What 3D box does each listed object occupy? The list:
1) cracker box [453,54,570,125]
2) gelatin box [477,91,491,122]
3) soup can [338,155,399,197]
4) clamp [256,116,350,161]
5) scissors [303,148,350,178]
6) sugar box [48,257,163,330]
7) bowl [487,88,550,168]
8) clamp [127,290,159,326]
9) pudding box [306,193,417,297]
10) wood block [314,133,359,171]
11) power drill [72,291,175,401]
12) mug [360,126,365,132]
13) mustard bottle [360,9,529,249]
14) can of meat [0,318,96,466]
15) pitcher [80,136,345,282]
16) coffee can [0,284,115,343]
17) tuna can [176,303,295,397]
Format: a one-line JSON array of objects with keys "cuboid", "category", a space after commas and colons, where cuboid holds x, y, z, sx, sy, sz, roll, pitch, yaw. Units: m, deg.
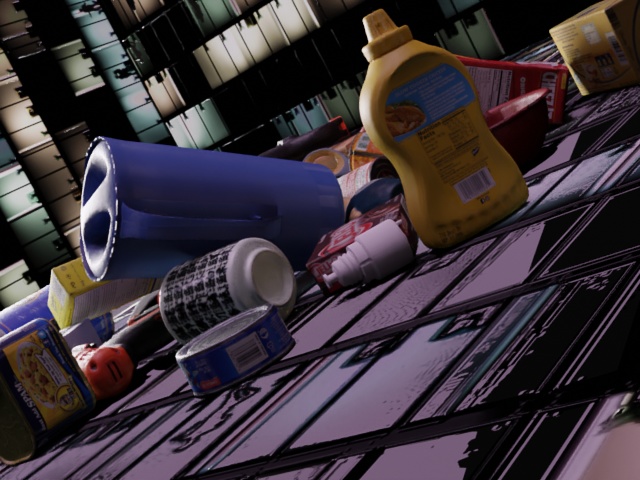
[{"cuboid": [0.176, -0.186, 1.264, 0.214, 0.072, 0.164, 6, 12, 5], "category": "cracker box"}, {"cuboid": [0.123, -0.109, 1.023, 0.073, 0.030, 0.089, -27, 7, 18], "category": "gelatin box"}, {"cuboid": [0.044, -0.044, 1.162, 0.102, 0.068, 0.068, -22, 9, 44], "category": "soup can"}, {"cuboid": [-0.037, -0.110, 1.326, 0.171, 0.039, 0.120, -29, 13, -11], "category": "clamp"}, {"cuboid": [0.060, -0.083, 1.238, 0.202, 0.096, 0.016, -18, -30, 12], "category": "scissors"}, {"cuboid": [-0.217, 0.035, 1.209, 0.176, 0.048, 0.093, -27, -18, -29], "category": "sugar box"}, {"cuboid": [0.169, -0.093, 1.079, 0.162, 0.055, 0.162, -27, 8, 4], "category": "bowl"}, {"cuboid": [-0.166, 0.059, 1.310, 0.165, 0.036, 0.209, -7, 23, 46], "category": "clamp"}, {"cuboid": [0.040, 0.003, 0.947, 0.090, 0.039, 0.113, -28, 6, 12], "category": "pudding box"}, {"cuboid": [-0.017, -0.052, 1.360, 0.206, 0.090, 0.090, -23, 8, 29], "category": "wood block"}, {"cuboid": [-0.190, 0.101, 1.055, 0.187, 0.057, 0.185, -36, 14, -36], "category": "power drill"}, {"cuboid": [0.105, -0.105, 1.273, 0.081, 0.117, 0.093, -14, -50, -58], "category": "mug"}, {"cuboid": [0.086, -0.095, 0.853, 0.096, 0.191, 0.058, -30, 7, -15], "category": "mustard bottle"}, {"cuboid": [-0.251, 0.127, 0.915, 0.058, 0.102, 0.083, -25, 5, 37], "category": "can of meat"}, {"cuboid": [-0.098, -0.023, 1.017, 0.242, 0.149, 0.145, 1, -37, -26], "category": "pitcher"}, {"cuboid": [-0.345, 0.116, 1.342, 0.140, 0.103, 0.103, -33, 9, -38], "category": "coffee can"}, {"cuboid": [-0.064, 0.081, 0.798, 0.086, 0.034, 0.086, -27, 7, 3], "category": "tuna can"}]
